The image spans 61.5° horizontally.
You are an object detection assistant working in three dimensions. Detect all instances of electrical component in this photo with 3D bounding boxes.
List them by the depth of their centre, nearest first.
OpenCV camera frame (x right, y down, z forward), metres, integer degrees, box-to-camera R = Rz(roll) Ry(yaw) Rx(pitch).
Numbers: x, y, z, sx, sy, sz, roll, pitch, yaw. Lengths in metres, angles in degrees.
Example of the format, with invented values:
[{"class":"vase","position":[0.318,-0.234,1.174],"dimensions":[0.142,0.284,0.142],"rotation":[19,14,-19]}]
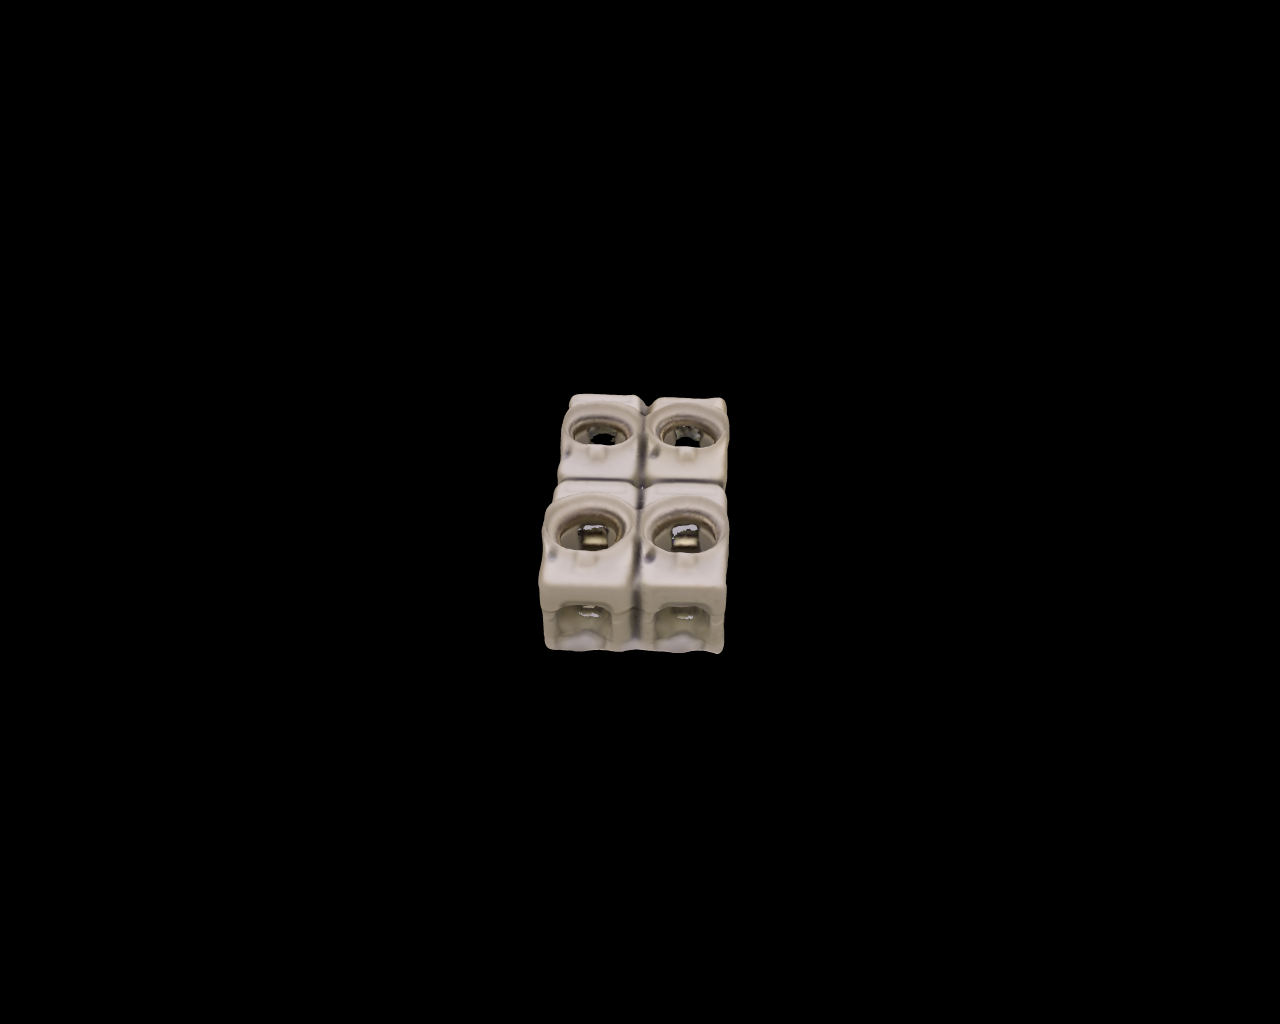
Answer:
[{"class":"electrical component","position":[0.001,-0.003,0.650],"dimensions":[0.105,0.060,0.186],"rotation":[2,40,2]}]
